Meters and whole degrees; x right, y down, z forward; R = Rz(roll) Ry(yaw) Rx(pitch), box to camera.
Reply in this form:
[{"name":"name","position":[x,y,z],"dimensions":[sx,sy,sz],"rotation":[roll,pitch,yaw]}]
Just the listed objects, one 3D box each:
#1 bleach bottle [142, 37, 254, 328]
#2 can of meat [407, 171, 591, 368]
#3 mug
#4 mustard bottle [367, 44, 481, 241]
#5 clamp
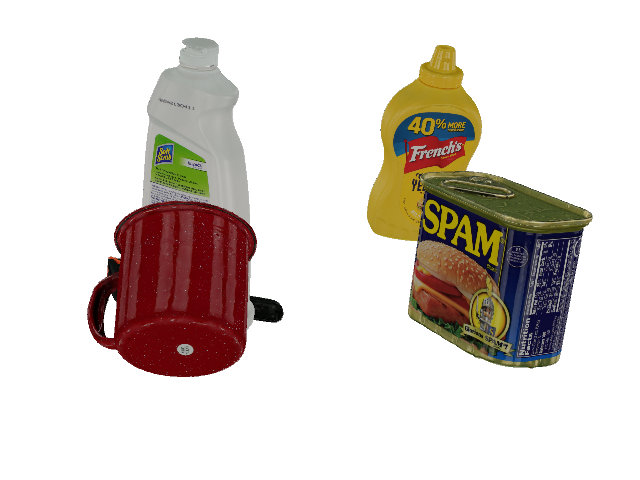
[{"name":"bleach bottle","position":[-0.100,-0.043,0.902],"dimensions":[0.103,0.251,0.068],"rotation":[14,26,17]},{"name":"can of meat","position":[0.095,0.014,0.592],"dimensions":[0.057,0.084,0.102],"rotation":[-4,20,-31]},{"name":"mug","position":[-0.098,0.037,0.679],"dimensions":[0.117,0.081,0.093],"rotation":[-14,-35,18]},{"name":"mustard bottle","position":[0.105,-0.094,1.029],"dimensions":[0.096,0.192,0.058],"rotation":[3,28,-9]},{"name":"clamp","position":[-0.168,0.067,1.178],"dimensions":[0.210,0.036,0.164],"rotation":[20,22,26]}]
